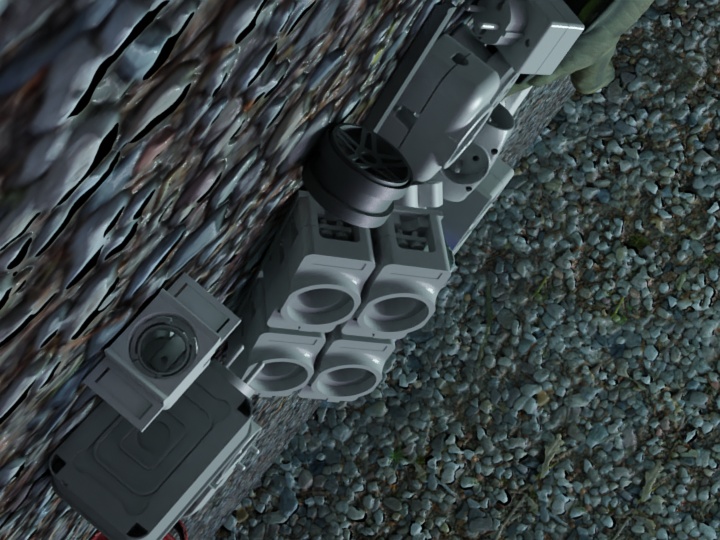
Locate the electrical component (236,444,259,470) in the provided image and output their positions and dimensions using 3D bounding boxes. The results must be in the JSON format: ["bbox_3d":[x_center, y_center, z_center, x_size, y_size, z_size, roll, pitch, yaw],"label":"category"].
[{"bbox_3d":[-0.120,0.137,0.905,0.083,0.076,0.047,-48,174,-30],"label":"electrical component"}]

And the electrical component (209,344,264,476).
[{"bbox_3d":[-0.100,0.088,0.749,0.079,0.077,0.043,-51,174,-8],"label":"electrical component"}]

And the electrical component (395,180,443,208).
[{"bbox_3d":[0.023,-0.037,0.817,0.058,0.078,0.057,-34,124,-73],"label":"electrical component"}]

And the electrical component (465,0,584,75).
[{"bbox_3d":[0.108,-0.180,0.776,0.077,0.065,0.047,-6,143,-39],"label":"electrical component"}]

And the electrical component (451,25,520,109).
[{"bbox_3d":[0.086,-0.150,0.805,0.045,0.055,0.045,-50,174,-7],"label":"electrical component"}]

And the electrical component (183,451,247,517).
[{"bbox_3d":[-0.161,0.197,1.087,0.095,0.054,0.059,-51,174,0],"label":"electrical component"}]

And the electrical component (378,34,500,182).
[{"bbox_3d":[0.056,-0.113,0.779,0.053,0.059,0.095,-45,172,-46],"label":"electrical component"}]

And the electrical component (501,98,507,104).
[{"bbox_3d":[0.110,-0.157,1.010,0.081,0.043,0.043,-49,174,-15],"label":"electrical component"}]

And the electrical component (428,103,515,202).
[{"bbox_3d":[0.068,-0.104,0.846,0.077,0.079,0.044,-57,-171,37],"label":"electrical component"}]

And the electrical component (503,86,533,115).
[{"bbox_3d":[0.128,-0.167,1.068,0.076,0.047,0.065,-46,172,-42],"label":"electrical component"}]

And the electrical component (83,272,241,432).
[{"bbox_3d":[-0.109,0.047,0.596,0.081,0.042,0.063,-49,176,-18],"label":"electrical component"}]

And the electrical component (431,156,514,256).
[{"bbox_3d":[0.079,-0.071,1.082,0.061,0.089,0.150,-47,173,-38],"label":"electrical component"}]

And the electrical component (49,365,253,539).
[{"bbox_3d":[-0.128,0.110,0.667,0.113,0.078,0.057,-49,171,-25],"label":"electrical component"}]

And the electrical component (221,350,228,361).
[{"bbox_3d":[-0.067,0.059,0.905,0.096,0.061,0.061,-46,172,-45],"label":"electrical component"}]

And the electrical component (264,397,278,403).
[{"bbox_3d":[-0.093,0.103,1.055,0.040,0.046,0.040,-50,174,-7],"label":"electrical component"}]

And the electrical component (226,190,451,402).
[{"bbox_3d":[-0.021,0.030,0.778,0.186,0.105,0.060,123,-33,-49],"label":"electrical component"}]
